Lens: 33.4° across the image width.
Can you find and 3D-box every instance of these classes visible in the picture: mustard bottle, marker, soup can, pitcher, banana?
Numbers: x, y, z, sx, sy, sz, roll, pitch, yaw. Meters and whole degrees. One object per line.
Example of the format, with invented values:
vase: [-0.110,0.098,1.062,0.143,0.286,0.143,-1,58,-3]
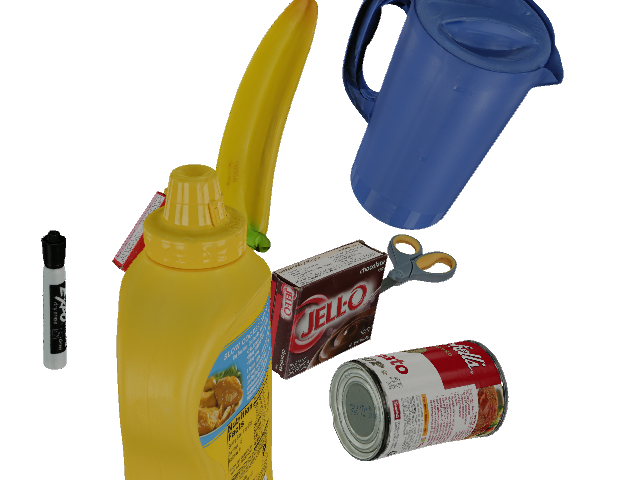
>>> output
mustard bottle: [-0.051,0.060,0.453,0.058,0.192,0.096,10,27,17]
marker: [-0.213,0.048,0.853,0.020,0.121,0.020,5,26,-3]
soup can: [0.065,0.107,0.718,0.102,0.068,0.069,-5,3,-32]
pitcher: [0.102,-0.127,1.006,0.144,0.149,0.243,-9,-33,-26]
banana: [-0.036,-0.068,0.694,0.037,0.197,0.070,30,-34,-36]

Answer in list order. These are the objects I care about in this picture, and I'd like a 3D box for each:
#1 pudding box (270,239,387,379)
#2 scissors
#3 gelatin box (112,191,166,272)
pudding box: [0.003,0.057,0.908,0.039,0.090,0.113,30,34,32]
scissors: [0.082,0.031,1.268,0.201,0.016,0.096,-10,41,-42]
gelatin box: [-0.159,0.006,1.099,0.073,0.089,0.030,35,-6,-33]
